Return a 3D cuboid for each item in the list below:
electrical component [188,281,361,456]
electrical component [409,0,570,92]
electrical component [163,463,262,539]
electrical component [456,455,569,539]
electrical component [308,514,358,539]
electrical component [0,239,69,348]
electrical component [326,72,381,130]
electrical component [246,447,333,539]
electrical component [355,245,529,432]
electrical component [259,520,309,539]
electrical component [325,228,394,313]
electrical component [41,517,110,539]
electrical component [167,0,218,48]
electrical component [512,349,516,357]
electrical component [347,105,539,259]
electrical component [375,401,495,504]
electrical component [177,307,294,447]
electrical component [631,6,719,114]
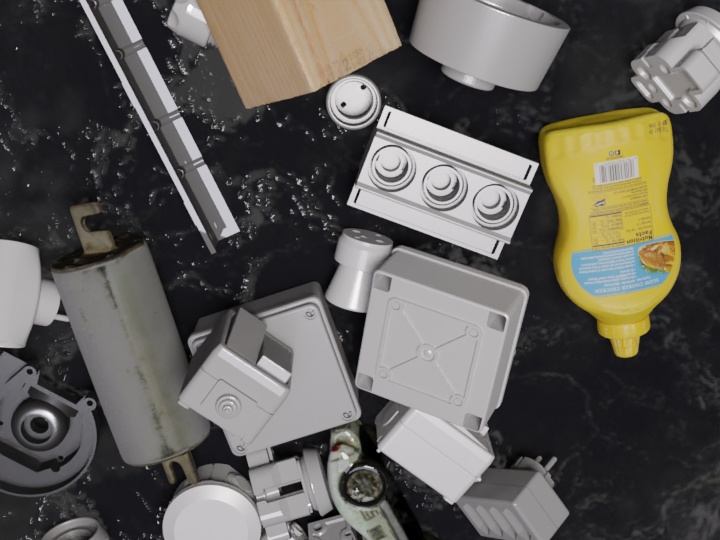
[{"bbox_3d":[-0.066,0.078,0.857,0.109,0.056,0.108,-18,106,5],"label":"electrical component"},{"bbox_3d":[0.087,-0.162,0.761,0.108,0.108,0.060,18,112,-6],"label":"electrical component"},{"bbox_3d":[-0.121,0.206,0.898,0.080,0.051,0.080,0,107,-1],"label":"electrical component"},{"bbox_3d":[0.134,0.180,0.887,0.076,0.083,0.047,-44,106,-28],"label":"electrical component"},{"bbox_3d":[-0.017,0.243,0.908,0.048,0.066,0.055,-16,126,5],"label":"electrical component"},{"bbox_3d":[-0.261,0.022,0.838,0.079,0.043,0.077,15,73,-40],"label":"electrical component"},{"bbox_3d":[-0.005,-0.128,0.800,0.040,0.046,0.040,0,107,-1],"label":"electrical component"},{"bbox_3d":[-0.056,0.179,0.885,0.057,0.058,0.078,-16,81,-2],"label":"electrical component"},{"bbox_3d":[0.060,0.051,0.812,0.109,0.056,0.108,19,120,17],"label":"electrical component"},{"bbox_3d":[-0.075,0.242,0.916,0.044,0.044,0.065,43,97,-12],"label":"electrical component"},{"bbox_3d":[0.000,0.000,0.840,0.045,0.045,0.055,12,106,-5],"label":"electrical component"},{"bbox_3d":[-0.236,0.246,0.907,0.078,0.058,0.057,-12,109,3],"label":"electrical component"},{"bbox_3d":[-0.105,-0.182,0.784,0.062,0.043,0.043,26,105,-9],"label":"electrical component"},{"bbox_3d":[0.100,0.046,0.856,0.043,0.043,0.062,-36,105,10],"label":"electrical component"},{"bbox_3d":[0.061,-0.068,0.810,0.121,0.063,0.078,20,106,-7],"label":"electrical component"},{"bbox_3d":[0.067,0.137,0.874,0.096,0.061,0.061,37,103,-11],"label":"electrical component"},{"bbox_3d":[-0.086,0.075,0.774,0.062,0.096,0.061,35,103,-11],"label":"electrical component"},{"bbox_3d":[0.242,-0.154,0.784,0.057,0.078,0.058,-45,102,-7],"label":"electrical component"}]
